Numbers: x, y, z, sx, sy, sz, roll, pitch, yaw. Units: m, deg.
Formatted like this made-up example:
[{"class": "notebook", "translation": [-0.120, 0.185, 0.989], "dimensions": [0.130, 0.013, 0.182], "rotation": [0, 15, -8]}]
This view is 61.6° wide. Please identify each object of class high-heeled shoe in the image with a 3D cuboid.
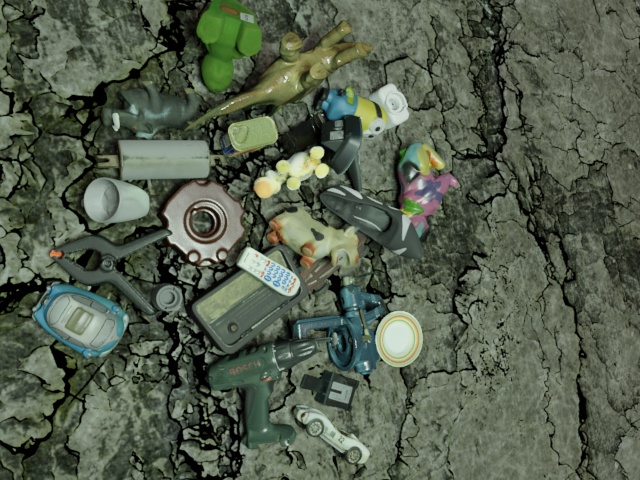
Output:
[{"class": "high-heeled shoe", "translation": [0.110, -0.040, 1.174], "dimensions": [0.145, 0.249, 0.086], "rotation": [4, 121, -45]}]

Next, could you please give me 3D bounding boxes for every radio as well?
[{"class": "radio", "translation": [-0.146, 0.122, 1.107], "dimensions": [0.229, 0.073, 0.131], "rotation": [-36, 101, -22]}]

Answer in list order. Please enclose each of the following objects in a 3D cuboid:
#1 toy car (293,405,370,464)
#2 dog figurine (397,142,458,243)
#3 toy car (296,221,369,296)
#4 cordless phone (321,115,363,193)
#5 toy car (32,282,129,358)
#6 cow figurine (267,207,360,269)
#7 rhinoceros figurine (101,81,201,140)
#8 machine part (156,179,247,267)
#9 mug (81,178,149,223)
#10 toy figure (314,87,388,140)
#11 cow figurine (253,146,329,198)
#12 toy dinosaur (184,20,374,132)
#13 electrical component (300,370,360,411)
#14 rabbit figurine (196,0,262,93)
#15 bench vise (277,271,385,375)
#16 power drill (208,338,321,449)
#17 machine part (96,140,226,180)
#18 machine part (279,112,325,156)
[{"class": "toy car", "translation": [0.023, 0.421, 1.169], "dimensions": [0.201, 0.073, 0.056], "rotation": [42, 75, -18]}, {"class": "dog figurine", "translation": [0.214, -0.099, 1.275], "dimensions": [0.191, 0.108, 0.219], "rotation": [48, 72, -16]}, {"class": "toy car", "translation": [0.029, 0.041, 1.208], "dimensions": [0.202, 0.053, 0.089], "rotation": [-41, 107, -23]}, {"class": "cordless phone", "translation": [0.065, -0.167, 1.179], "dimensions": [0.089, 0.147, 0.184], "rotation": [-11, 123, 8]}, {"class": "toy car", "translation": [-0.424, 0.141, 0.961], "dimensions": [0.161, 0.103, 0.109], "rotation": [37, 72, -21]}, {"class": "cow figurine", "translation": [-0.002, -0.003, 1.143], "dimensions": [0.195, 0.085, 0.127], "rotation": [33, 56, 19]}, {"class": "rhinoceros figurine", "translation": [-0.328, -0.250, 1.051], "dimensions": [0.190, 0.073, 0.112], "rotation": [-5, 100, -27]}, {"class": "machine part", "translation": [-0.237, -0.036, 1.085], "dimensions": [0.179, 0.056, 0.179], "rotation": [2, 85, -25]}, {"class": "mug", "translation": [-0.379, -0.067, 1.001], "dimensions": [0.107, 0.110, 0.080], "rotation": [5, 76, -68]}, {"class": "toy figure", "translation": [0.076, -0.297, 1.232], "dimensions": [0.180, 0.082, 0.089], "rotation": [21, 73, -21]}, {"class": "cow figurine", "translation": [-0.069, -0.146, 1.160], "dimensions": [0.167, 0.098, 0.068], "rotation": [-24, 106, -6]}, {"class": "toy dinosaur", "translation": [-0.062, -0.329, 1.100], "dimensions": [0.471, 0.198, 0.105], "rotation": [-30, 90, -34]}, {"class": "electrical component", "translation": [0.021, 0.327, 1.189], "dimensions": [0.119, 0.048, 0.075], "rotation": [27, 75, -23]}, {"class": "rabbit figurine", "translation": [-0.205, -0.388, 1.081], "dimensions": [0.121, 0.170, 0.159], "rotation": [4, 44, -27]}, {"class": "bench vise", "translation": [0.036, 0.187, 1.168], "dimensions": [0.240, 0.129, 0.223], "rotation": [-2, 85, -29]}, {"class": "power drill", "translation": [-0.100, 0.307, 1.079], "dimensions": [0.232, 0.086, 0.207], "rotation": [-9, 105, 2]}, {"class": "machine part", "translation": [-0.305, -0.157, 1.049], "dimensions": [0.243, 0.079, 0.079], "rotation": [-6, 89, -25]}, {"class": "machine part", "translation": [-0.028, -0.233, 1.200], "dimensions": [0.139, 0.039, 0.084], "rotation": [-30, 104, -36]}]
